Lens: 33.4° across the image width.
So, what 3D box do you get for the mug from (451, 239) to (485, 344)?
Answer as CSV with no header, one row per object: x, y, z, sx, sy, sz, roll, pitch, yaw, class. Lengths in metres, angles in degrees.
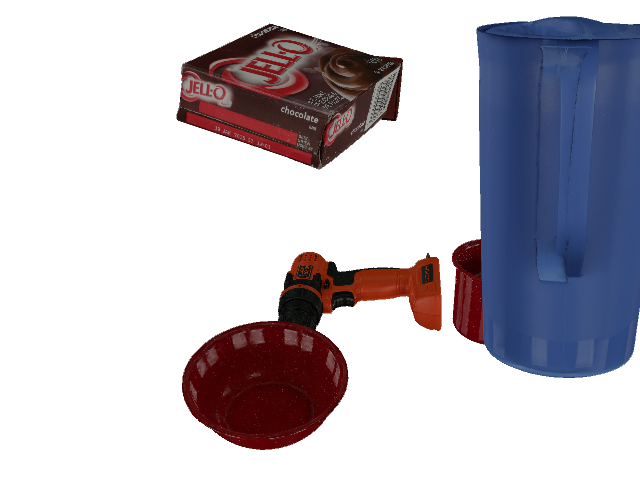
0.177,0.049,1.111,0.093,0.081,0.117,-4,29,-9,mug

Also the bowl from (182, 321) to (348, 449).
-0.052,0.151,1.044,0.162,0.055,0.162,-3,37,2,bowl

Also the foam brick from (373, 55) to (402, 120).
0.034,-0.141,0.971,0.078,0.051,0.053,7,17,6,foam brick

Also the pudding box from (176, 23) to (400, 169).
-0.016,-0.085,0.609,0.090,0.039,0.113,21,27,15,pudding box

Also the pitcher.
0.169,-0.030,0.738,0.149,0.243,0.145,-9,18,-27,pitcher

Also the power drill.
0.046,0.068,1.235,0.187,0.057,0.184,1,28,6,power drill
